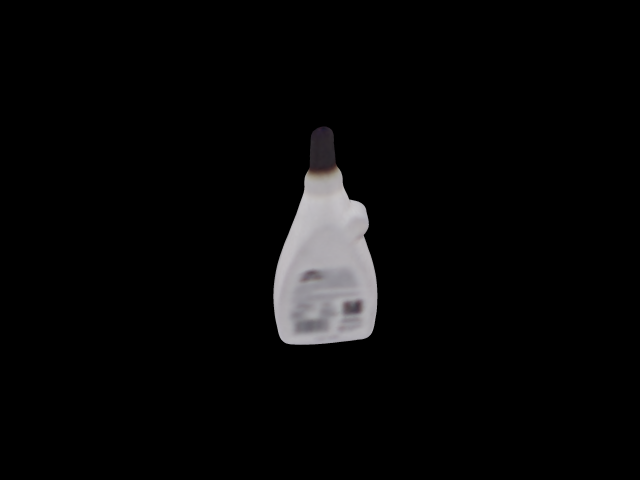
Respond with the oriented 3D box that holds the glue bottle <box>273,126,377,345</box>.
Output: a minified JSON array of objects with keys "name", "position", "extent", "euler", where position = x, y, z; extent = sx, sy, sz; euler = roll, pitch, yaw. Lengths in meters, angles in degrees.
[{"name":"glue bottle","position":[0.004,0.001,0.400],"extent":[0.078,0.173,0.037],"euler":[-3,37,-4]}]
